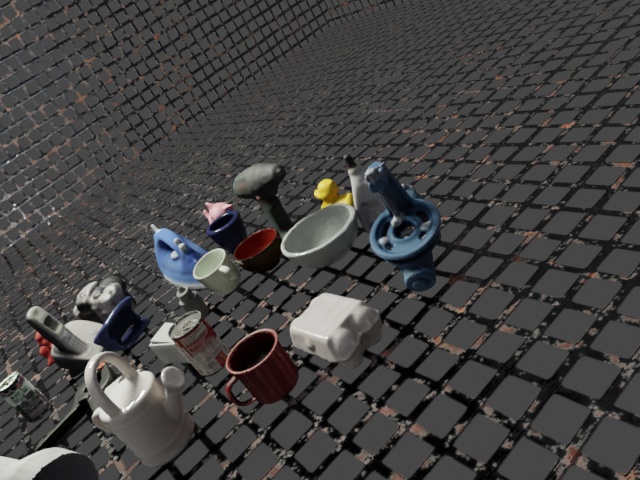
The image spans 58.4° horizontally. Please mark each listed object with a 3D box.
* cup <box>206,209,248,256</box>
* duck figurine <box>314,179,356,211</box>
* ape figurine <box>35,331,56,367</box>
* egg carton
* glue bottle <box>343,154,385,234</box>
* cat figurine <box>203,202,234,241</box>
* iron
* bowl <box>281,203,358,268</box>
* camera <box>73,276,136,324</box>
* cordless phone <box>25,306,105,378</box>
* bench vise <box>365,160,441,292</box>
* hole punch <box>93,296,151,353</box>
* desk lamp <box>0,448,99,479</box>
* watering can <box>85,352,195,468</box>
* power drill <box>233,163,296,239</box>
[{"bbox_3d":[-0.212,-0.015,1.392,0.091,0.095,0.117,-23,27,16],"label":"cup"},{"bbox_3d":[0.032,-0.098,1.286,0.104,0.086,0.078,-5,36,43],"label":"duck figurine"},{"bbox_3d":[-0.656,0.253,1.397,0.077,0.092,0.076,2,41,48],"label":"ape figurine"},{"bbox_3d":[0.022,0.140,0.889,0.149,0.069,0.107,5,43,51],"label":"egg carton"},{"bbox_3d":[0.091,-0.094,1.114,0.078,0.173,0.037,-18,29,26],"label":"glue bottle"},{"bbox_3d":[-0.262,-0.057,1.496,0.067,0.118,0.127,-45,29,-27],"label":"cat figurine"},{"bbox_3d":[-0.334,0.032,1.386,0.119,0.142,0.257,-41,27,-20],"label":"iron"},{"bbox_3d":[0.010,0.004,1.140,0.167,0.075,0.167,-25,26,13],"label":"bowl"},{"bbox_3d":[-0.543,0.143,1.462,0.143,0.101,0.137,-20,28,22],"label":"camera"},{"bbox_3d":[-0.569,0.201,1.287,0.094,0.185,0.147,-30,26,3],"label":"cordless phone"},{"bbox_3d":[0.122,-0.046,0.940,0.121,0.220,0.207,-28,26,6],"label":"bench vise"},{"bbox_3d":[-0.459,0.193,1.291,0.100,0.091,0.109,-15,30,31],"label":"hole punch"},{"bbox_3d":[-0.360,0.358,0.745,0.202,0.214,0.118,-13,31,34],"label":"desk lamp"},{"bbox_3d":[-0.281,0.247,0.882,0.173,0.194,0.100,-33,26,-3],"label":"watering can"},{"bbox_3d":[-0.098,-0.079,1.251,0.076,0.209,0.228,-43,28,-23],"label":"power drill"}]
